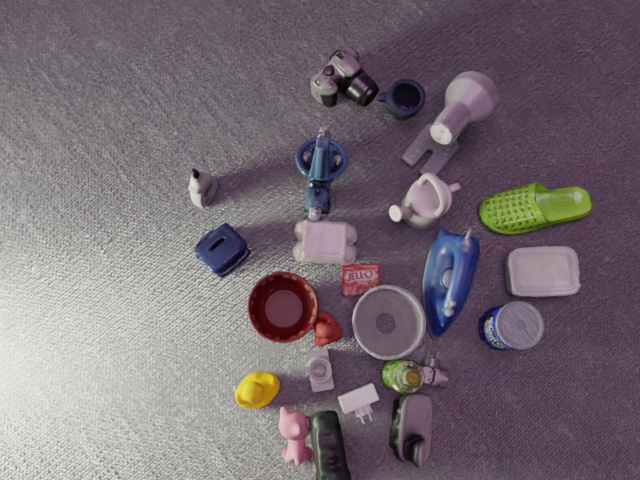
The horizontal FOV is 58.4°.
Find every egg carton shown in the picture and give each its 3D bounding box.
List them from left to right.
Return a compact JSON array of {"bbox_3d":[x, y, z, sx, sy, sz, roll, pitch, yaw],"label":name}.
[{"bbox_3d":[0.012,0.005,1.344,0.150,0.069,0.107,3,78,-1],"label":"egg carton"}]

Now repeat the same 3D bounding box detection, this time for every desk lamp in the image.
[{"bbox_3d":[0.304,-0.265,1.336,0.118,0.213,0.203,38,80,6],"label":"desk lamp"}]

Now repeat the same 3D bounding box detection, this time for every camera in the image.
[{"bbox_3d":[0.068,-0.388,1.411,0.137,0.101,0.143,44,80,7],"label":"camera"}]

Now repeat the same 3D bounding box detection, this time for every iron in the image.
[{"bbox_3d":[0.301,0.097,1.298,0.118,0.141,0.258,14,78,1],"label":"iron"}]

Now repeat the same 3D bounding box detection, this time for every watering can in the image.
[{"bbox_3d":[0.243,-0.088,1.307,0.101,0.194,0.173,42,80,7],"label":"watering can"}]

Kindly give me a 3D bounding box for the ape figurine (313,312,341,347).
[{"bbox_3d":[0.012,0.204,1.291,0.076,0.092,0.078,27,79,4],"label":"ape figurine"}]

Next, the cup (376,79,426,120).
[{"bbox_3d":[0.193,-0.335,1.408,0.117,0.095,0.092,0,78,-2],"label":"cup"}]

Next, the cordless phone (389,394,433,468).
[{"bbox_3d":[0.206,0.403,1.208,0.094,0.185,0.147,4,78,-1],"label":"cordless phone"}]

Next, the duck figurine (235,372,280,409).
[{"bbox_3d":[-0.140,0.332,1.262,0.104,0.086,0.077,-25,80,-7],"label":"duck figurine"}]

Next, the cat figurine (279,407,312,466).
[{"bbox_3d":[-0.053,0.420,1.230,0.067,0.118,0.128,-6,78,-3],"label":"cat figurine"}]

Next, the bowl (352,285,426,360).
[{"bbox_3d":[0.153,0.190,1.307,0.167,0.075,0.167,0,78,-2],"label":"bowl"}]

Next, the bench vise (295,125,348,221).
[{"bbox_3d":[0.012,-0.156,1.300,0.121,0.220,0.207,-11,79,-4],"label":"bench vise"}]

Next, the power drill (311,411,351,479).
[{"bbox_3d":[0.024,0.466,1.177,0.075,0.208,0.229,-9,79,-3],"label":"power drill"}]

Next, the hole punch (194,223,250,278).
[{"bbox_3d":[-0.230,0.022,1.321,0.109,0.091,0.101,-43,82,-9],"label":"hole punch"}]

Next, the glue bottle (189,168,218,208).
[{"bbox_3d":[-0.273,-0.129,1.308,0.037,0.173,0.078,22,78,3],"label":"glue bottle"}]
